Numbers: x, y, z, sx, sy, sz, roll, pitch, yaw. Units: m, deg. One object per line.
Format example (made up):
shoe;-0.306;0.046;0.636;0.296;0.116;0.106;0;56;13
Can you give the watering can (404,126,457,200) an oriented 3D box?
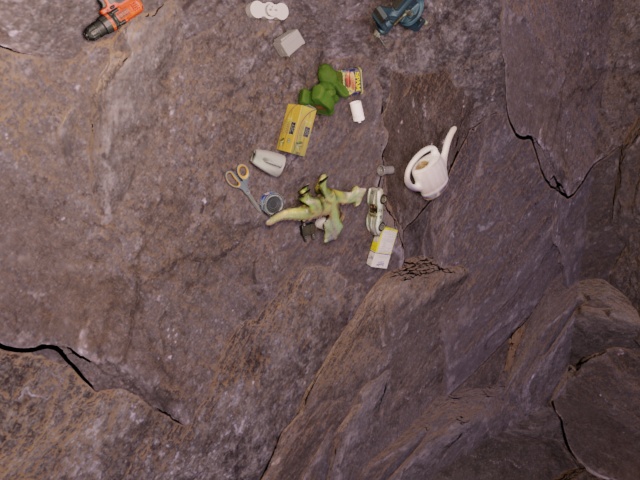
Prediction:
watering can;0.499;-0.317;2.214;0.351;0.105;0.220;-41;124;-17

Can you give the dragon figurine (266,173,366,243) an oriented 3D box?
dragon figurine;0.006;-0.096;1.904;0.415;0.122;0.239;-39;111;-20
